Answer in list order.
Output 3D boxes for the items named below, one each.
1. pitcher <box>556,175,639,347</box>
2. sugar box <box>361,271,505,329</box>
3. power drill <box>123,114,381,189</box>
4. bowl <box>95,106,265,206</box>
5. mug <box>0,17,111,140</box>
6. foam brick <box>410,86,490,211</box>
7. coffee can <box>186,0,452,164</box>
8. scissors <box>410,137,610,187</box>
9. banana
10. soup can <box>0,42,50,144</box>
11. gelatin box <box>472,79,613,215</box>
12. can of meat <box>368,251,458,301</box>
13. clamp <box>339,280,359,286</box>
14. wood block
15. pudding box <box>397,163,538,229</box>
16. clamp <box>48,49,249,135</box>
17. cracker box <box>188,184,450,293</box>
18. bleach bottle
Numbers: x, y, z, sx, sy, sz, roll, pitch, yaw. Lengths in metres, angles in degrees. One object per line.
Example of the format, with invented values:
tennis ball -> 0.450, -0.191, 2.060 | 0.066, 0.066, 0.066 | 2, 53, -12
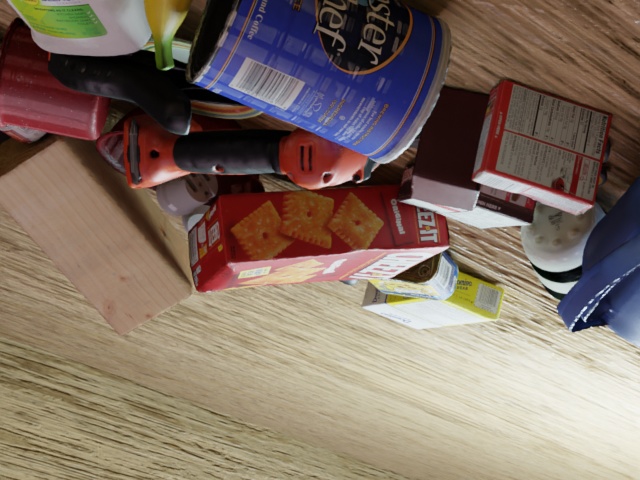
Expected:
pitcher -> 0.269, -0.007, 0.761 | 0.145, 0.149, 0.243 | 18, 161, 7
sugar box -> 0.133, 0.071, 1.294 | 0.093, 0.048, 0.176 | 23, 166, -23
power drill -> -0.044, -0.074, 0.838 | 0.188, 0.057, 0.184 | 0, -172, 18
bowl -> -0.122, -0.086, 0.986 | 0.162, 0.055, 0.162 | 14, 163, 4
mug -> -0.217, -0.124, 0.887 | 0.081, 0.093, 0.117 | 11, 155, -5
foam brick -> 0.101, -0.069, 0.809 | 0.051, 0.078, 0.053 | 12, 163, 6
coffee can -> -0.002, -0.122, 0.684 | 0.140, 0.103, 0.103 | 21, 162, -18
scissors -> 0.148, -0.067, 0.882 | 0.202, 0.016, 0.096 | 2, 159, 38
banana -> -0.071, -0.176, 0.643 | 0.037, 0.069, 0.198 | -23, 173, -29
soup can -> -0.284, -0.136, 0.945 | 0.069, 0.068, 0.102 | 3, 160, 36
gelatin box -> 0.161, -0.066, 0.772 | 0.089, 0.073, 0.030 | 17, 165, -9
can of meat -> 0.094, 0.028, 1.165 | 0.102, 0.057, 0.083 | 8, 164, 25
clamp -> -0.028, 0.010, 1.245 | 0.120, 0.039, 0.171 | 5, 160, 26
wood block -> -0.218, -0.019, 1.042 | 0.090, 0.091, 0.206 | -30, 119, 12
pudding box -> 0.126, -0.040, 0.920 | 0.090, 0.039, 0.114 | 17, 177, -12
clamp -> -0.113, -0.117, 0.780 | 0.210, 0.036, 0.164 | 21, -159, 36
cracker box -> -0.007, 0.001, 1.020 | 0.213, 0.072, 0.164 | -3, 169, -18
bleach bottle -> -0.193, -0.207, 0.651 | 0.103, 0.068, 0.250 | 8, 159, 24
